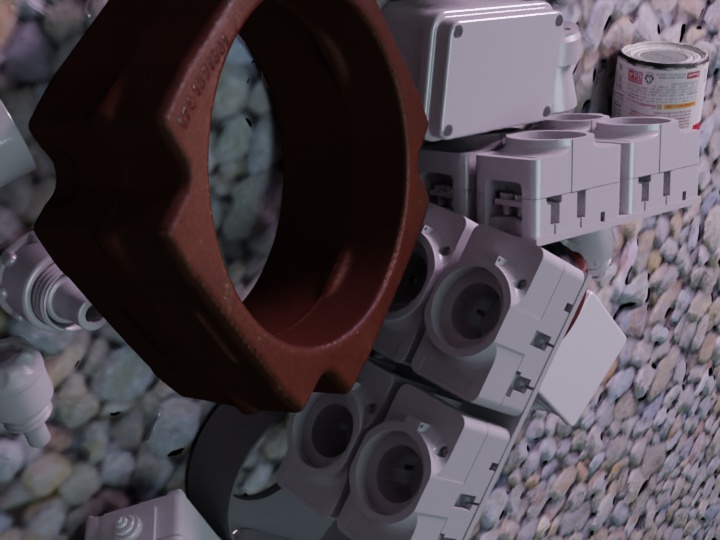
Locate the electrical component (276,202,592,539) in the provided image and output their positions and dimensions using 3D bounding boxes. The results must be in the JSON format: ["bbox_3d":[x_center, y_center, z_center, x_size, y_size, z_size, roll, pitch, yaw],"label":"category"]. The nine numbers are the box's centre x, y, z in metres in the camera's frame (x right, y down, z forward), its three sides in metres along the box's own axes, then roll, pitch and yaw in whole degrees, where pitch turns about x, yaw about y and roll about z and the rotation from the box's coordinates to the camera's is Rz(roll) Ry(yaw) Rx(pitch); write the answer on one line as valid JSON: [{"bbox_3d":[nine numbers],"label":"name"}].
[{"bbox_3d":[0.036,0.062,0.609,0.060,0.105,0.186,23,92,-48],"label":"electrical component"}]

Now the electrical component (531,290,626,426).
[{"bbox_3d":[0.160,0.064,0.865,0.099,0.048,0.100,-56,138,-9],"label":"electrical component"}]

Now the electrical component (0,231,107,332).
[{"bbox_3d":[-0.144,0.010,0.520,0.048,0.062,0.048,-22,123,-37],"label":"electrical component"}]

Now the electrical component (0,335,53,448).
[{"bbox_3d":[-0.171,0.065,0.541,0.035,0.035,0.061,-35,133,-29],"label":"electrical component"}]

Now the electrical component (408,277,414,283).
[{"bbox_3d":[0.000,0.000,0.666,0.048,0.055,0.066,-19,122,-38],"label":"electrical component"}]

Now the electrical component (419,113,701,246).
[{"bbox_3d":[0.135,-0.067,0.726,0.186,0.105,0.060,-14,108,-41],"label":"electrical component"}]

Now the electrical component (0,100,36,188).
[{"bbox_3d":[-0.183,-0.052,0.441,0.077,0.043,0.079,-31,158,-16],"label":"electrical component"}]

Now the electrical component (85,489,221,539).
[{"bbox_3d":[-0.116,0.175,0.613,0.062,0.061,0.096,-18,132,8],"label":"electrical component"}]

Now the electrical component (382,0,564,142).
[{"bbox_3d":[0.069,-0.128,0.672,0.113,0.057,0.078,-16,120,-40],"label":"electrical component"}]

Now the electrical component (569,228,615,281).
[{"bbox_3d":[0.182,-0.021,0.852,0.040,0.040,0.078,-46,136,-19],"label":"electrical component"}]

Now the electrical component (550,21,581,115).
[{"bbox_3d":[0.127,-0.139,0.735,0.045,0.045,0.055,-24,125,-36],"label":"electrical component"}]

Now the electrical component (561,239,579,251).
[{"bbox_3d":[0.118,0.004,0.796,0.079,0.044,0.077,17,97,-48],"label":"electrical component"}]
